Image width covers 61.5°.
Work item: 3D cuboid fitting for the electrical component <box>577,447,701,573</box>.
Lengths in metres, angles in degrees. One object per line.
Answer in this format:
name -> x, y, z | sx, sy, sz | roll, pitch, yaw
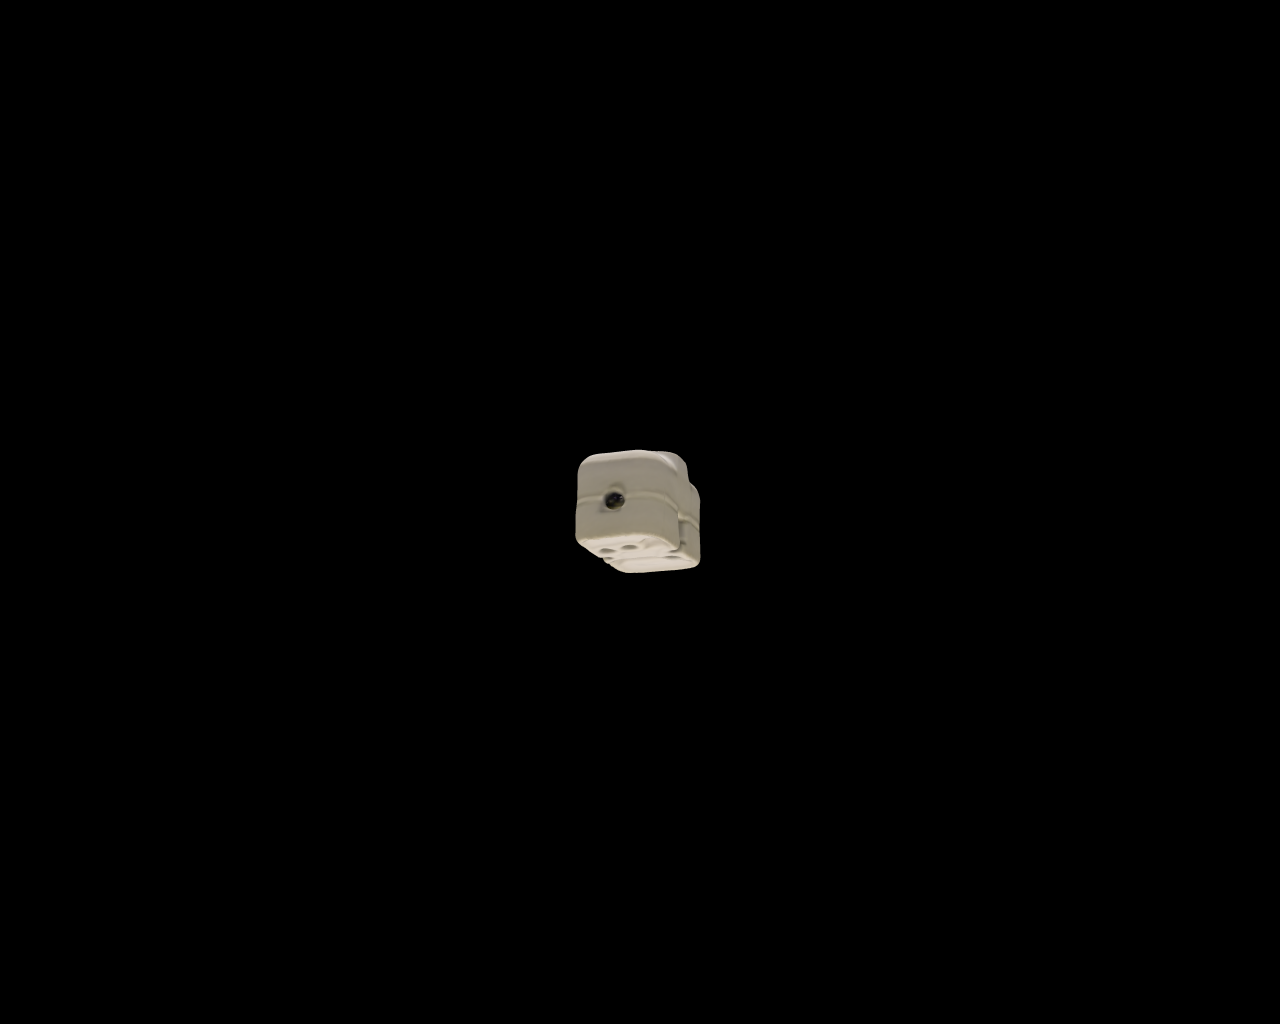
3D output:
electrical component -> 0.001, -0.003, 0.650 | 0.054, 0.059, 0.095 | -6, -17, 19
